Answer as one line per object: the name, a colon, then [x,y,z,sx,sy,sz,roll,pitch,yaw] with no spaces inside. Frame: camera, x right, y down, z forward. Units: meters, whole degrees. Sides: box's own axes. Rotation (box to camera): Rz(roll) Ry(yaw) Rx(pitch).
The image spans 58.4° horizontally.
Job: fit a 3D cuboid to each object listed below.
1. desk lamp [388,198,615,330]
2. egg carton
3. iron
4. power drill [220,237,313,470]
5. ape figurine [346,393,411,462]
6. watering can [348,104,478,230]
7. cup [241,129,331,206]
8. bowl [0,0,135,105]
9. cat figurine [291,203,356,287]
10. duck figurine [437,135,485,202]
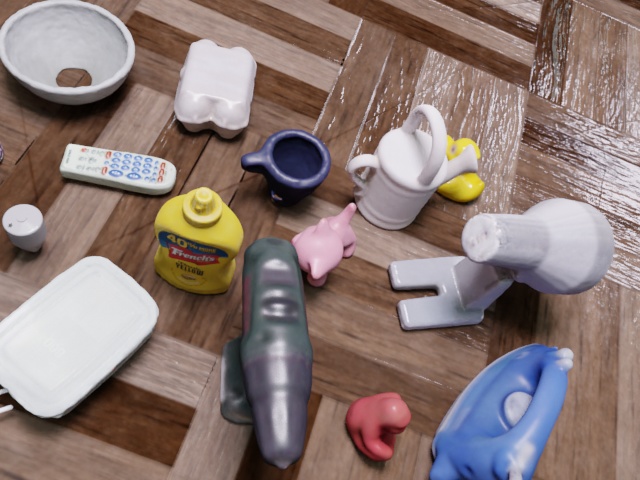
desk lamp: [0.221,0.031,0.719,0.203,0.213,0.118,-4,64,-18]
egg carton: [-0.150,-0.220,0.827,0.107,0.069,0.150,9,61,-12]
iron: [0.241,0.200,0.678,0.118,0.141,0.259,38,59,6]
power drill: [-0.056,0.125,0.591,0.076,0.208,0.229,3,62,-14]
ape figurine: [0.074,0.206,0.654,0.076,0.092,0.078,38,59,6]
watering can: [0.128,-0.105,0.775,0.173,0.194,0.101,-23,71,-25]
cup: [-0.052,-0.087,0.770,0.118,0.095,0.091,-4,64,-18]
bowl: [-0.338,-0.242,0.781,0.168,0.074,0.167,7,61,-13]
cat figurine: [0.007,0.003,0.727,0.067,0.117,0.128,38,59,6]
duck figurine: [0.213,-0.114,0.868,0.104,0.086,0.078,44,60,9]
